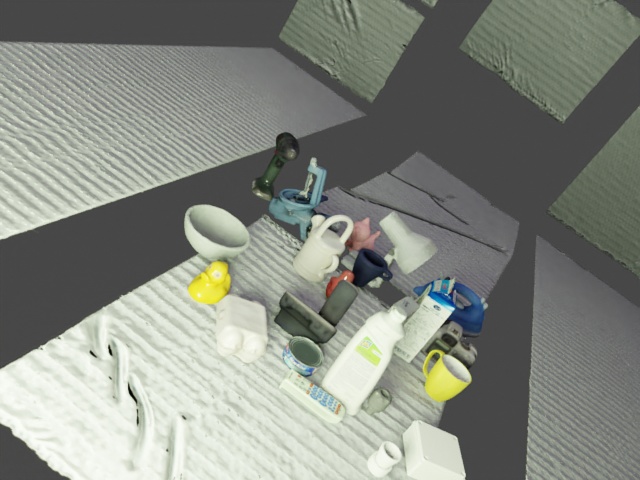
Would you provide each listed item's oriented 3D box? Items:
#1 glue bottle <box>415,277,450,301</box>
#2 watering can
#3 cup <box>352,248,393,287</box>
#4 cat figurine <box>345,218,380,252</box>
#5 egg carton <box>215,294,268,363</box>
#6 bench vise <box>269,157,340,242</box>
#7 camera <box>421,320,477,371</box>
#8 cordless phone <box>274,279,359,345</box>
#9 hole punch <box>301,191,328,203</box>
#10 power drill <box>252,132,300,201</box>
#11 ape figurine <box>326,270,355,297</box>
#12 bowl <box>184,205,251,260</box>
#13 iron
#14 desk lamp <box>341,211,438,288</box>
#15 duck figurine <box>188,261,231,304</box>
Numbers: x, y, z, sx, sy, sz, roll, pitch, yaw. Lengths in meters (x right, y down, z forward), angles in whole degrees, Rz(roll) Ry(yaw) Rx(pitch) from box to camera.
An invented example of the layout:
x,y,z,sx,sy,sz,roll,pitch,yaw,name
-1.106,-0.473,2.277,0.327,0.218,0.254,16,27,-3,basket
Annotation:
x,y,z,sx,sy,sz,roll,pitch,yaw,name
0.309,0.167,1.590,0.078,0.173,0.037,21,29,-25,glue bottle
0.012,0.005,1.504,0.101,0.194,0.172,-4,44,-51,watering can
0.139,0.093,1.611,0.117,0.095,0.092,37,26,7,cup
0.133,-0.014,1.761,0.128,0.117,0.067,10,35,-40,cat figurine
-0.161,0.175,1.159,0.107,0.069,0.150,22,28,-23,egg carton
-0.018,-0.116,1.646,0.208,0.219,0.121,28,26,-11,bench vise
0.358,0.273,1.549,0.143,0.100,0.137,37,26,7,camera
-0.004,0.138,1.270,0.147,0.185,0.094,36,26,5,cordless phone
-0.044,-0.118,1.768,0.101,0.091,0.109,39,27,11,hole punch
-0.126,-0.227,1.726,0.076,0.208,0.229,24,27,-18,power drill
0.059,0.118,1.482,0.077,0.092,0.076,46,29,24,ape figurine
-0.252,-0.006,1.357,0.168,0.074,0.167,27,27,-14,bowl
0.411,0.192,1.701,0.259,0.141,0.118,25,27,-18,iron
0.203,0.037,1.646,0.203,0.213,0.118,37,26,7,desk lamp
-0.224,0.082,1.226,0.077,0.086,0.105,43,27,18,duck figurine
